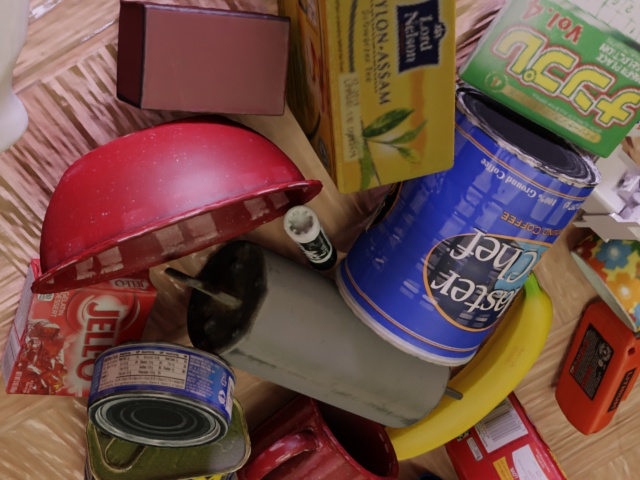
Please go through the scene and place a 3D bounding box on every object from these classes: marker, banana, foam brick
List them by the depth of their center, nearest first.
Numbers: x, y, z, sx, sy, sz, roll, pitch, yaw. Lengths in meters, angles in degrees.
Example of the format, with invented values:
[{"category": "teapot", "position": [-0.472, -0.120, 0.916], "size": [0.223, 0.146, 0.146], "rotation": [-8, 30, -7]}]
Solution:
[{"category": "foam brick", "position": [-0.060, -0.093, 0.543], "size": [0.078, 0.053, 0.051], "rotation": [0, 103, -24]}, {"category": "marker", "position": [-0.004, 0.001, 0.632], "size": [0.020, 0.020, 0.121], "rotation": [-29, 168, 1]}, {"category": "banana", "position": [0.113, 0.099, 0.788], "size": [0.069, 0.037, 0.198], "rotation": [25, 113, -25]}]

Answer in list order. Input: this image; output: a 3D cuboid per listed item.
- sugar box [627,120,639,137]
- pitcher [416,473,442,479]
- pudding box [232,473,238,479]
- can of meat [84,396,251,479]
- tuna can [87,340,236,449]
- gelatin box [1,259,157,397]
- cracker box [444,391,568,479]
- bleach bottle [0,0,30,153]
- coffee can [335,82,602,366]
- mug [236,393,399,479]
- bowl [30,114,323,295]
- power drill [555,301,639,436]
[{"category": "sugar box", "position": [0.216, -0.145, 0.633], "size": [0.093, 0.048, 0.176], "rotation": [2, 128, -22]}, {"category": "pitcher", "position": [0.040, 0.312, 0.871], "size": [0.243, 0.145, 0.149], "rotation": [-39, 110, 15]}, {"category": "pudding box", "position": [-0.061, 0.227, 0.762], "size": [0.039, 0.113, 0.090], "rotation": [26, 113, -32]}, {"category": "can of meat", "position": [-0.104, 0.145, 0.703], "size": [0.102, 0.057, 0.084], "rotation": [-6, 151, -19]}, {"category": "tuna can", "position": [-0.094, 0.093, 0.633], "size": [0.086, 0.033, 0.086], "rotation": [3, 148, 2]}, {"category": "gelatin box", "position": [-0.146, 0.055, 0.647], "size": [0.073, 0.030, 0.089], "rotation": [7, 124, -28]}, {"category": "cracker box", "position": [0.182, 0.241, 0.841], "size": [0.072, 0.164, 0.213], "rotation": [-29, 131, 3]}, {"category": "bleach bottle", "position": [-0.169, -0.124, 0.478], "size": [0.102, 0.068, 0.251], "rotation": [-10, 131, -15]}, {"category": "coffee can", "position": [0.087, -0.009, 0.647], "size": [0.102, 0.103, 0.140], "rotation": [16, 118, -32]}, {"category": "mug", "position": [-0.010, 0.151, 0.734], "size": [0.082, 0.093, 0.117], "rotation": [-40, 160, 16]}, {"category": "bowl", "position": [-0.082, -0.024, 0.564], "size": [0.162, 0.055, 0.162], "rotation": [-21, 176, -2]}, {"category": "power drill", "position": [0.284, 0.106, 0.851], "size": [0.187, 0.057, 0.184], "rotation": [-4, 124, -23]}]
